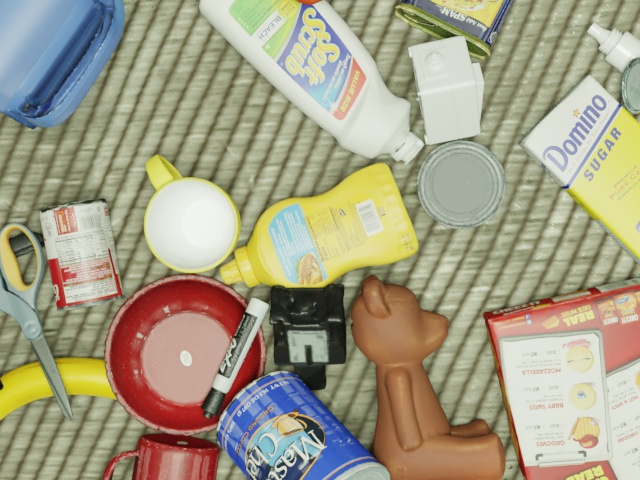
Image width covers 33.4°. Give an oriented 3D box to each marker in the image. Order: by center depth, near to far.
[{"bbox_3d":[-0.081,0.113,1.009,0.020,0.020,0.121,25,83,2],"label":"marker"}]

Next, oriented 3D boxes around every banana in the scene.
[{"bbox_3d":[-0.260,0.151,1.080,0.198,0.037,0.069,-13,113,6],"label":"banana"}]

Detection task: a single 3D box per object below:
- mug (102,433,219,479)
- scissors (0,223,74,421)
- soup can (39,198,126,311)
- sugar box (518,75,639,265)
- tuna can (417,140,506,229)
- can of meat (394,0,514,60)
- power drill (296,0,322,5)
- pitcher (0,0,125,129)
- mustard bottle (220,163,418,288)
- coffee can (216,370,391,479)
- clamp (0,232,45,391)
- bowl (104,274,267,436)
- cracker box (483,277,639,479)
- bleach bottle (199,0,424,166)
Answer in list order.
[{"bbox_3d":[-0.155,0.236,1.043,0.117,0.093,0.081,9,88,-21],"label":"mug"},{"bbox_3d":[-0.301,0.084,1.043,0.096,0.016,0.202,-10,81,0],"label":"scissors"},{"bbox_3d":[-0.235,0.014,1.054,0.068,0.068,0.102,-10,91,4],"label":"soup can"},{"bbox_3d":[0.286,-0.065,1.028,0.176,0.048,0.093,44,94,0],"label":"sugar box"},{"bbox_3d":[0.137,-0.054,1.044,0.086,0.033,0.086,0,92,4],"label":"tuna can"},{"bbox_3d":[0.135,-0.235,1.026,0.102,0.057,0.084,27,92,1],"label":"can of meat"},{"bbox_3d":[0.001,-0.323,1.007,0.184,0.057,0.188,-34,78,-32],"label":"power drill"},{"bbox_3d":[-0.253,-0.230,1.014,0.149,0.145,0.243,37,91,-18],"label":"pitcher"},{"bbox_3d":[-0.007,0.001,1.043,0.191,0.058,0.096,-21,88,4],"label":"mustard bottle"},{"bbox_3d":[-0.017,0.205,1.000,0.103,0.102,0.140,-51,54,4],"label":"coffee can"},{"bbox_3d":[-0.385,0.043,1.078,0.210,0.036,0.164,20,81,7],"label":"clamp"},{"bbox_3d":[-0.129,0.114,1.040,0.162,0.055,0.162,0,88,-9],"label":"bowl"},{"bbox_3d":[0.262,0.156,1.027,0.164,0.072,0.214,-14,92,5],"label":"cracker box"},{"bbox_3d":[0.005,-0.173,1.034,0.251,0.068,0.102,42,90,-2],"label":"bleach bottle"}]
